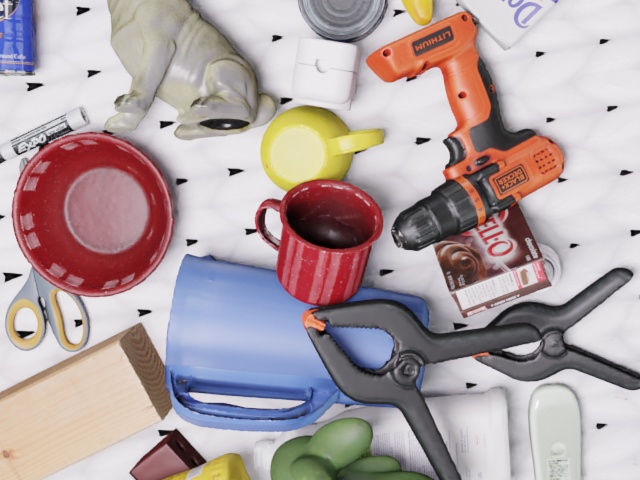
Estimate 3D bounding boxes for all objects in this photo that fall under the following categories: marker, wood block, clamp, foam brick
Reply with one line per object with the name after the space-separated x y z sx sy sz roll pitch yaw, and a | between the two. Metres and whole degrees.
-0.289 -0.100 1.071 0.121 0.020 0.020 -24 95 8 | marker
-0.257 0.173 1.068 0.206 0.090 0.091 -26 95 8 | wood block
0.076 0.122 0.941 0.210 0.036 0.164 20 91 -10 | clamp
0.234 0.105 1.036 0.171 0.039 0.120 -17 90 13 | clamp
-0.144 0.241 1.084 0.051 0.053 0.078 -42 93 9 | foam brick

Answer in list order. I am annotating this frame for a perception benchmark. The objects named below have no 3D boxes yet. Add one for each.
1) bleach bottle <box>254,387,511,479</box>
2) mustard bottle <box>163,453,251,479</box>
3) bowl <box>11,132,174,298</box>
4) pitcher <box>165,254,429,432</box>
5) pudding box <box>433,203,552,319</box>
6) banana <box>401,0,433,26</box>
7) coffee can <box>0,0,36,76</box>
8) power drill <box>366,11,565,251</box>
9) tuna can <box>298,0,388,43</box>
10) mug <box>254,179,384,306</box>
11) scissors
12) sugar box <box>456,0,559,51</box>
0.059 0.202 1.054 0.251 0.068 0.102 -3 99 8 | bleach bottle
-0.162 0.262 1.012 0.192 0.096 0.058 -21 96 8 | mustard bottle
-0.218 -0.027 1.055 0.162 0.055 0.162 1 97 6 | bowl
-0.024 0.101 1.010 0.243 0.145 0.149 7 92 1 | pitcher
0.157 0.015 0.995 0.090 0.113 0.039 -22 124 8 | pudding box
0.052 -0.289 0.992 0.198 0.069 0.037 52 142 -8 | banana
-0.325 -0.228 1.016 0.103 0.102 0.140 1 98 5 | coffee can
0.116 -0.101 0.988 0.184 0.057 0.187 -28 95 -17 | power drill
0.022 -0.231 1.015 0.086 0.033 0.086 1 98 5 | tuna can
-0.006 0.001 0.965 0.117 0.093 0.081 22 136 10 | mug
-0.300 0.027 1.090 0.096 0.016 0.202 -23 94 8 | scissors
0.205 -0.269 0.986 0.093 0.048 0.176 45 98 -2 | sugar box
